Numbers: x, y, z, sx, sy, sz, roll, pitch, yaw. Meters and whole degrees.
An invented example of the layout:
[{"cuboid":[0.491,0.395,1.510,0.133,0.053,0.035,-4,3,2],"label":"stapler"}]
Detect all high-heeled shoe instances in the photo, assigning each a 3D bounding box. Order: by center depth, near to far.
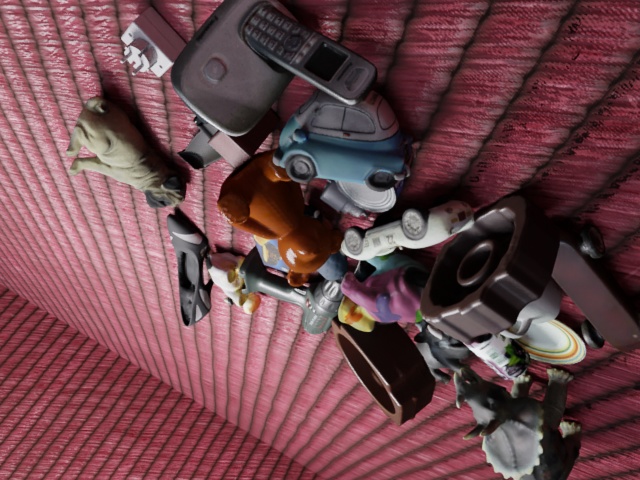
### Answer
[{"cuboid":[-0.292,0.069,1.134,0.086,0.145,0.248,10,145,32],"label":"high-heeled shoe"}]

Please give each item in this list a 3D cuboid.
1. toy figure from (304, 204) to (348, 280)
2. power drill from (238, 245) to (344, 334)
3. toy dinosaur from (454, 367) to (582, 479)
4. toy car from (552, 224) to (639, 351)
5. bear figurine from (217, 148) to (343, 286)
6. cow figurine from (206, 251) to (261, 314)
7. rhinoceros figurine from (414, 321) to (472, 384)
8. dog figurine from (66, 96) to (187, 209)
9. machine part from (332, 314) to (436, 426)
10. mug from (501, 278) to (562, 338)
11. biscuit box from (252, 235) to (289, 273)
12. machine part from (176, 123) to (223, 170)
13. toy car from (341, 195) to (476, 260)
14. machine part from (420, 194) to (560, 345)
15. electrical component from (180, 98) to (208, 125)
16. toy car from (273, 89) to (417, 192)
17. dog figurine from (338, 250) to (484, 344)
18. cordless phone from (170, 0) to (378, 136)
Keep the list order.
[{"cuboid":[-0.003,-0.001,0.851,0.154,0.064,0.058,62,177,-34],"label":"toy figure"},{"cuboid":[-0.045,0.085,1.010,0.207,0.086,0.231,19,148,9],"label":"power drill"},{"cuboid":[0.357,0.342,0.890,0.131,0.192,0.404,1,137,45],"label":"toy dinosaur"},{"cuboid":[0.325,0.058,0.638,0.202,0.053,0.089,44,134,-15],"label":"toy car"},{"cuboid":[-0.045,-0.021,0.730,0.195,0.120,0.132,52,175,-18],"label":"bear figurine"},{"cuboid":[-0.188,0.093,1.150,0.098,0.068,0.167,20,145,30],"label":"cow figurine"},{"cuboid":[0.210,0.170,0.901,0.112,0.073,0.190,36,154,16],"label":"rhinoceros figurine"},{"cuboid":[-0.306,-0.144,0.903,0.190,0.121,0.172,22,155,-11],"label":"dog figurine"},{"cuboid":[0.113,0.215,0.963,0.202,0.087,0.200,51,164,30],"label":"machine part"},{"cuboid":[0.253,0.073,0.684,0.107,0.109,0.081,26,146,-16],"label":"mug"},{"cuboid":[-0.076,-0.030,0.874,0.063,0.059,0.202,18,147,24],"label":"biscuit box"},{"cuboid":[-0.162,-0.142,0.812,0.084,0.039,0.139,42,148,-26],"label":"machine part"},{"cuboid":[0.107,-0.011,0.703,0.202,0.073,0.056,-18,93,53],"label":"toy car"},{"cuboid":[0.192,0.033,0.614,0.056,0.179,0.179,34,150,-10],"label":"machine part"},{"cuboid":[-0.135,-0.189,0.684,0.119,0.075,0.047,-5,134,51],"label":"electrical component"},{"cuboid":[0.029,-0.122,0.605,0.162,0.109,0.102,12,128,15],"label":"toy car"},{"cuboid":[0.142,0.092,0.808,0.219,0.108,0.191,20,146,15],"label":"dog figurine"},{"cuboid":[-0.045,-0.160,0.551,0.184,0.146,0.088,34,172,21],"label":"cordless phone"}]
